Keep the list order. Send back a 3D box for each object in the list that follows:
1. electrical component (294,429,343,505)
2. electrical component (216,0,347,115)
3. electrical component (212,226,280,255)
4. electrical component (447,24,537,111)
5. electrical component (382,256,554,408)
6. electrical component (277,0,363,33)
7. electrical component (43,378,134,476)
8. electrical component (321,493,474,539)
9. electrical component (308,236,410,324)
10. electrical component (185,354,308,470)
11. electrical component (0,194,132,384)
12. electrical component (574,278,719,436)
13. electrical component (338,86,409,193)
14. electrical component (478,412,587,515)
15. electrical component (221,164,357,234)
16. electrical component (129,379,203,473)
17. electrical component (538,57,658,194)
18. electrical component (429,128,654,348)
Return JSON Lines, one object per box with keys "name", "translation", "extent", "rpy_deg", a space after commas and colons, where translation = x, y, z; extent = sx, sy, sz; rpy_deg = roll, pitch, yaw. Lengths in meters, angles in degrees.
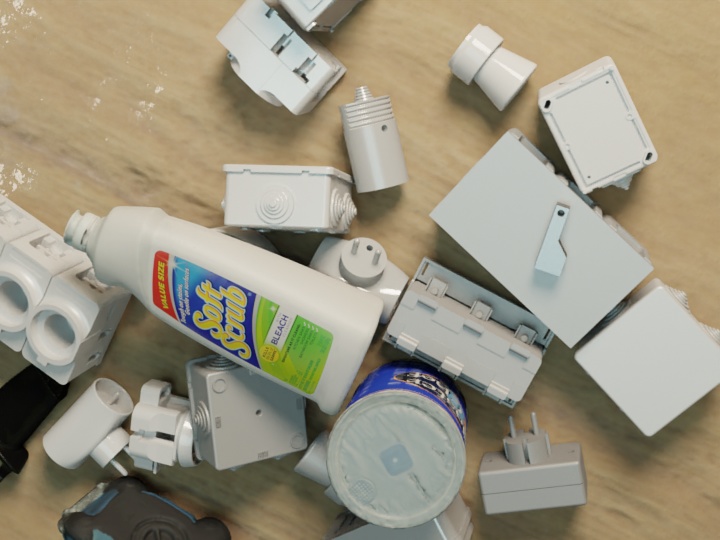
{"name": "electrical component", "translation": [-0.022, 0.171, 0.925], "extent": [0.055, 0.045, 0.045], "rpy_deg": [37, 107, 2]}
{"name": "electrical component", "translation": [-0.065, -0.170, 0.859], "extent": [0.089, 0.050, 0.055], "rpy_deg": [44, 107, 0]}
{"name": "electrical component", "translation": [-0.112, 0.010, 0.900], "extent": [0.099, 0.064, 0.099], "rpy_deg": [3, 102, 12]}
{"name": "electrical component", "translation": [0.102, -0.156, 0.829], "extent": [0.055, 0.045, 0.045], "rpy_deg": [39, 107, 2]}
{"name": "electrical component", "translation": [0.086, 0.054, 0.867], "extent": [0.121, 0.063, 0.078], "rpy_deg": [28, 106, 5]}
{"name": "electrical component", "translation": [-0.031, -0.223, 0.816], "extent": [0.062, 0.096, 0.061], "rpy_deg": [-41, 91, 17]}
{"name": "electrical component", "translation": [-0.232, 0.150, 0.966], "extent": [0.079, 0.043, 0.077], "rpy_deg": [45, 107, 0]}
{"name": "electrical component", "translation": [0.034, 0.223, 0.907], "extent": [0.113, 0.078, 0.057], "rpy_deg": [-26, 92, 16]}
{"name": "electrical component", "translation": [0.000, 0.000, 0.871], "extent": [0.077, 0.044, 0.079], "rpy_deg": [27, 150, 5]}
{"name": "electrical component", "translation": [-0.093, 0.114, 0.904], "extent": [0.100, 0.048, 0.099], "rpy_deg": [-10, 102, -26]}
{"name": "electrical component", "translation": [-0.285, 0.017, 0.926], "extent": [0.150, 0.062, 0.089], "rpy_deg": [34, 116, 8]}
{"name": "electrical component", "translation": [0.230, 0.066, 0.846], "extent": [0.100, 0.048, 0.099], "rpy_deg": [-43, 91, 17]}
{"name": "electrical component", "translation": [0.010, -0.106, 0.860], "extent": [0.043, 0.043, 0.081], "rpy_deg": [-11, 99, 14]}
{"name": "electrical component", "translation": [0.139, 0.154, 0.885], "extent": [0.083, 0.047, 0.075], "rpy_deg": [-9, 100, 14]}
{"name": "electrical component", "translation": [-0.056, -0.055, 0.857], "extent": [0.100, 0.100, 0.048], "rpy_deg": [2, 90, 12]}
{"name": "electrical component", "translation": [-0.164, 0.140, 0.943], "extent": [0.057, 0.058, 0.078], "rpy_deg": [11, 104, 13]}
{"name": "electrical component", "translation": [0.182, -0.106, 0.818], "extent": [0.062, 0.061, 0.096], "rpy_deg": [-25, 103, 16]}
{"name": "electrical component", "translation": [0.142, -0.028, 0.839], "extent": [0.150, 0.062, 0.089], "rpy_deg": [43, 107, 1]}
